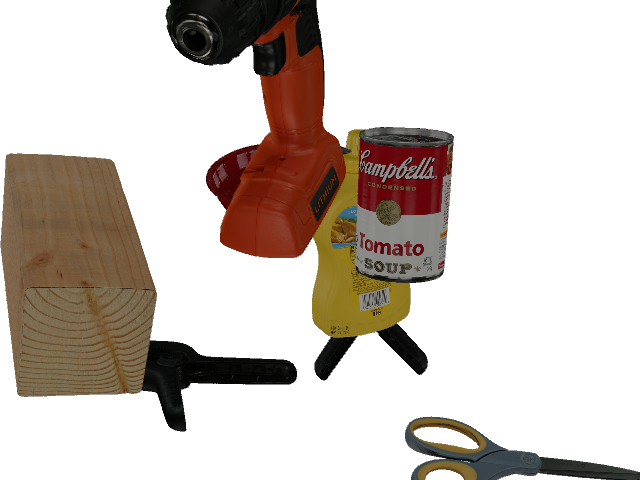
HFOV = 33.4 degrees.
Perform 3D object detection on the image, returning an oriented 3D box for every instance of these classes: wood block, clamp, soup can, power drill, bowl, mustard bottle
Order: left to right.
[{"bbox_3d":[-0.191,0.019,0.814,0.090,0.091,0.206,2,29,-21],"label":"wood block"},{"bbox_3d":[-0.152,0.138,1.085,0.210,0.036,0.164,9,17,33],"label":"clamp"},{"bbox_3d":[-0.027,-0.085,0.575,0.057,0.188,0.184,12,38,15],"label":"power drill"},{"bbox_3d":[-0.060,-0.061,1.325,0.162,0.055,0.162,-2,33,1],"label":"bowl"},{"bbox_3d":[0.037,-0.009,0.993,0.096,0.192,0.058,-12,25,-24],"label":"mustard bottle"},{"bbox_3d":[0.062,0.089,1.189,0.120,0.171,0.039,7,-43,3],"label":"clamp"},{"bbox_3d":[0.059,-0.027,0.774,0.068,0.102,0.068,2,15,-1],"label":"soup can"}]

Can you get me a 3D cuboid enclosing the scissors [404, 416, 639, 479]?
[{"bbox_3d":[0.163,0.200,0.898,0.202,0.016,0.096,16,41,15],"label":"scissors"}]
